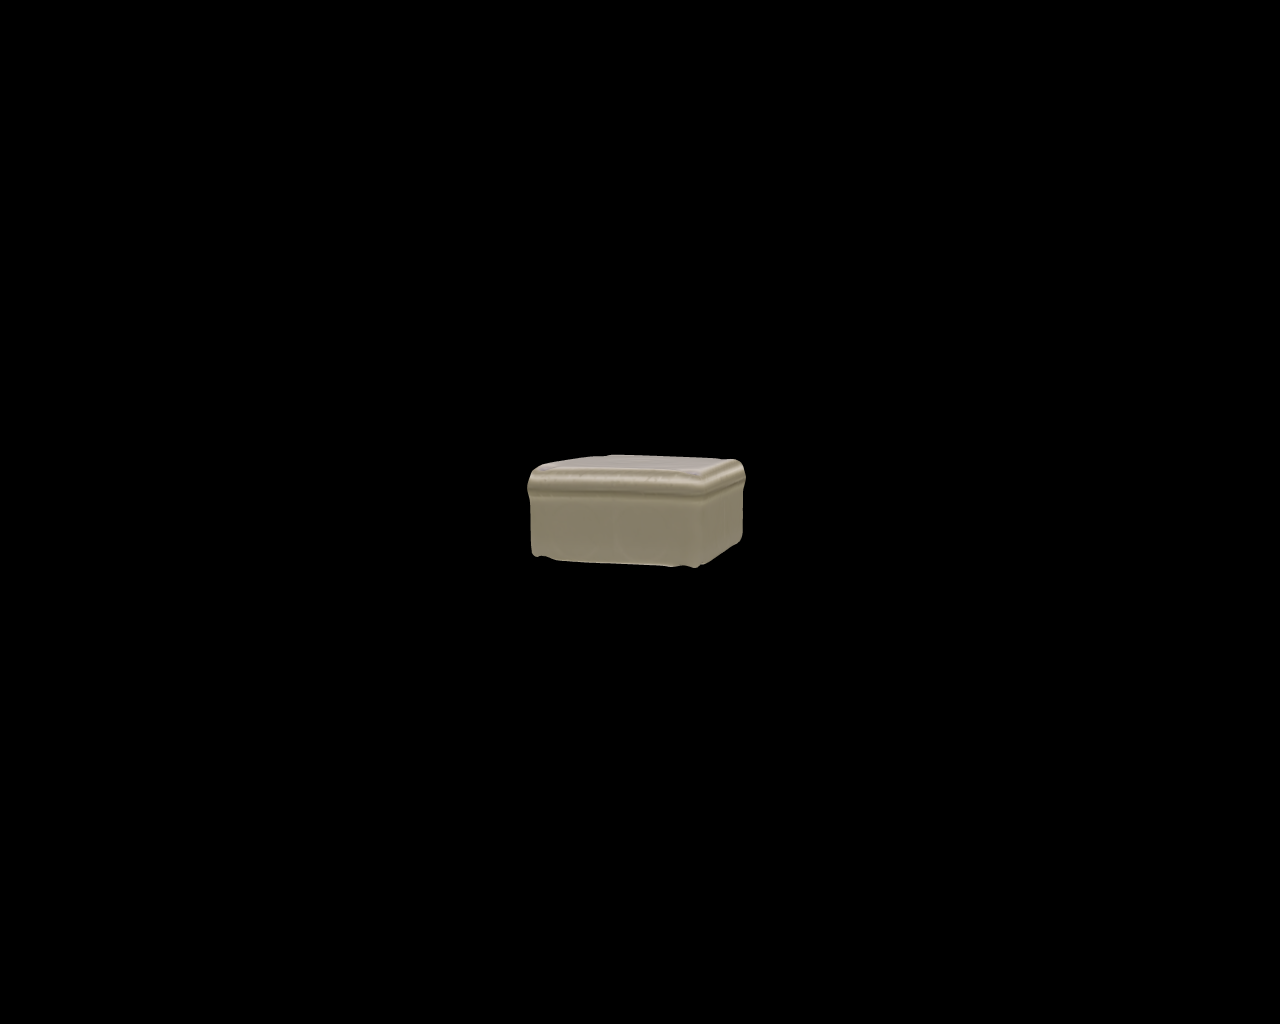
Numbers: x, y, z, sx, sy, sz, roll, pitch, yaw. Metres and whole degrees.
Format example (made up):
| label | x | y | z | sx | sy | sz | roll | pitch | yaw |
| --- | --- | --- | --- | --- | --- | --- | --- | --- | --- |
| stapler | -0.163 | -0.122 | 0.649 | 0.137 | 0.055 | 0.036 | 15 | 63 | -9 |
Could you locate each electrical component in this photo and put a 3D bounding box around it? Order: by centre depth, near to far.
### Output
| label | x | y | z | sx | sy | sz | roll | pitch | yaw |
| --- | --- | --- | --- | --- | --- | --- | --- | --- | --- |
| electrical component | 0.001 | -0.003 | 0.650 | 0.109 | 0.056 | 0.109 | 3 | 8 | 19 |
